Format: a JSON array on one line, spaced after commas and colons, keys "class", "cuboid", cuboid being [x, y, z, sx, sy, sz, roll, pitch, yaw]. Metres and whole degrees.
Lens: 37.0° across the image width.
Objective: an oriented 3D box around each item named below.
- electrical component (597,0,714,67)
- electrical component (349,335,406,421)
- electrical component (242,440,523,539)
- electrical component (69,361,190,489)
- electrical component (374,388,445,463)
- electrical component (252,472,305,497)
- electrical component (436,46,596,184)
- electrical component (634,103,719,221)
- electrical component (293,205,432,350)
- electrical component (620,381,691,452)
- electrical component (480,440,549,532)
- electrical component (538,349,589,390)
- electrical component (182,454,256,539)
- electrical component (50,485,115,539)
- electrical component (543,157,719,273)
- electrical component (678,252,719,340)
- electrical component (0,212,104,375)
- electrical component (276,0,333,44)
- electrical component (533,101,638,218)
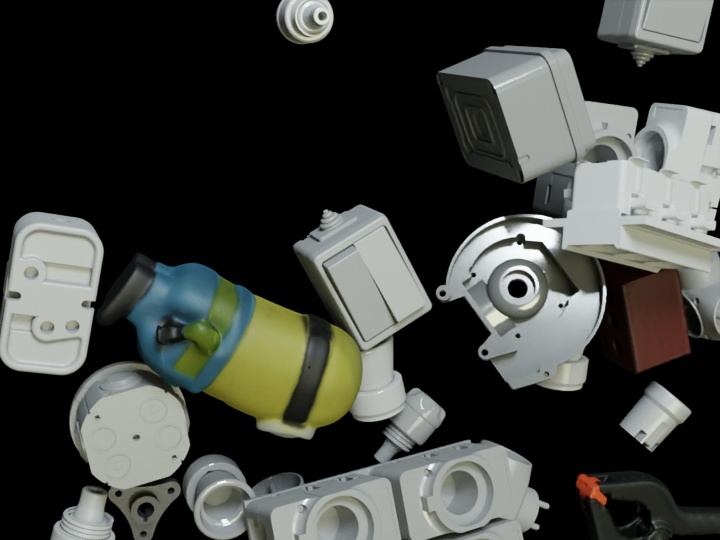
[{"class": "electrical component", "cuboid": [0.223, -0.198, 0.797, 0.062, 0.061, 0.096, 8, 99, -20]}, {"class": "electrical component", "cuboid": [0.008, 0.077, 0.790, 0.045, 0.045, 0.055, -18, 107, -15]}, {"class": "electrical component", "cuboid": [0.023, 0.193, 0.752, 0.186, 0.060, 0.105, -10, 89, -27]}, {"class": "electrical component", "cuboid": [-0.156, 0.106, 0.736, 0.080, 0.051, 0.080, -4, 103, -18]}, {"class": "electrical component", "cuboid": [0.034, 0.121, 0.815, 0.035, 0.035, 0.061, 41, 89, -22]}, {"class": "electrical component", "cuboid": [-0.035, 0.187, 0.800, 0.079, 0.043, 0.077, -23, 108, -14]}, {"class": "electrical component", "cuboid": [0.107, -0.111, 0.748, 0.057, 0.113, 0.078, -25, 108, -10]}, {"class": "electrical component", "cuboid": [0.246, -0.081, 0.836, 0.056, 0.050, 0.089, 8, 99, -21]}, {"class": "electrical component", "cuboid": [0.000, 0.000, 0.762, 0.062, 0.061, 0.096, -32, 110, -10]}, {"class": "electrical component", "cuboid": [0.242, 0.121, 0.885, 0.040, 0.040, 0.046, 39, 93, -22]}, {"class": "electrical component", "cuboid": [0.114, 0.184, 0.851, 0.079, 0.043, 0.077, 24, 93, -22]}, {"class": "electrical component", "cuboid": [0.157, 0.061, 0.839, 0.045, 0.045, 0.055, 2, 101, -20]}, {"class": "electrical component", "cuboid": [-0.101, 0.160, 0.765, 0.045, 0.055, 0.045, -4, 103, -18]}, {"class": "electrical component", "cuboid": [-0.191, 0.181, 0.745, 0.043, 0.043, 0.062, 14, 95, -21]}, {"class": "electrical component", "cuboid": [0.197, -0.037, 0.750, 0.121, 0.079, 0.063, 11, 83, -44]}, {"class": "electrical component", "cuboid": [0.269, 0.010, 0.849, 0.044, 0.077, 0.079, -27, 109, -12]}, {"class": "electrical component", "cuboid": [-0.201, 0.013, 0.696, 0.054, 0.059, 0.095, 8, 99, -21]}, {"class": "electrical component", "cuboid": [-0.034, -0.168, 0.714, 0.035, 0.061, 0.035, -4, 103, -18]}, {"class": "electrical component", "cuboid": [0.170, -0.080, 0.807, 0.050, 0.056, 0.089, 4, 100, -20]}]
